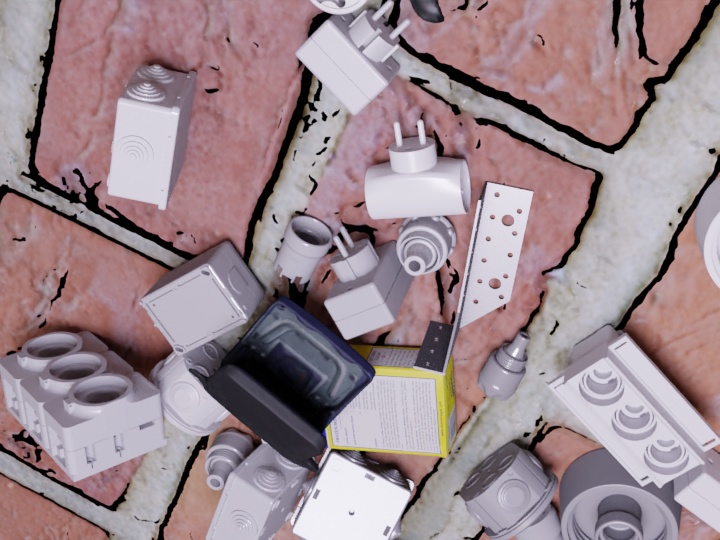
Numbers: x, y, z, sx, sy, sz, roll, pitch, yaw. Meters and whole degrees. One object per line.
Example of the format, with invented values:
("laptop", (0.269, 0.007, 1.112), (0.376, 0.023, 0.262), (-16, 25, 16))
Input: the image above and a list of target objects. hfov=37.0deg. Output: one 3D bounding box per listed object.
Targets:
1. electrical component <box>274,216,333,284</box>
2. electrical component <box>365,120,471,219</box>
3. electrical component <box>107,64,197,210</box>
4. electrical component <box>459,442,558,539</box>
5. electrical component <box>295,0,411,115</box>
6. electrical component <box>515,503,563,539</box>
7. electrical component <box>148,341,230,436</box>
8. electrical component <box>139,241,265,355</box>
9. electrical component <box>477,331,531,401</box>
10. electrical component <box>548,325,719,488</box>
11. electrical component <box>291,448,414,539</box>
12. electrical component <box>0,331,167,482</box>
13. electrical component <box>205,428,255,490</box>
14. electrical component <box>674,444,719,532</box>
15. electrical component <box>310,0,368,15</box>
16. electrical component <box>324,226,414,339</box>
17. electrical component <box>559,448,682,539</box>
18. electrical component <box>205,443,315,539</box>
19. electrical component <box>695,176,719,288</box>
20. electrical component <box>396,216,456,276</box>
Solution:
("electrical component", (-0.049, -0.016, 0.909), (0.040, 0.040, 0.046), (29, 126, 0))
("electrical component", (0.043, -0.080, 0.848), (0.077, 0.043, 0.079), (-2, 115, 16))
("electrical component", (-0.167, -0.109, 0.860), (0.048, 0.099, 0.099), (11, 119, -5))
("electrical component", (0.130, 0.194, 0.944), (0.051, 0.080, 0.080), (46, 118, -4))
("electrical component", (0.004, -0.170, 0.811), (0.065, 0.047, 0.077), (45, 118, -9))
("electrical component", (0.165, 0.242, 0.978), (0.045, 0.045, 0.055), (-20, 109, 23))
("electrical component", (-0.147, 0.105, 0.974), (0.080, 0.080, 0.051), (44, 114, -9))
("electrical component", (-0.141, 0.025, 0.941), (0.096, 0.061, 0.061), (-27, 107, 25))
("electrical component", (0.126, 0.079, 0.912), (0.035, 0.035, 0.061), (26, 118, 1))
("electrical component", (0.226, 0.109, 0.883), (0.079, 0.063, 0.121), (-38, 101, 28))
("electrical component", (-0.007, 0.218, 0.989), (0.100, 0.048, 0.099), (27, 89, 1))
("electrical component", (-0.250, 0.113, 0.959), (0.150, 0.089, 0.061), (28, 127, 46))
("electrical component", (-0.126, 0.182, 1.017), (0.043, 0.062, 0.043), (6, 118, 12))
("electrical component", (0.321, 0.180, 0.902), (0.083, 0.047, 0.075), (36, 120, -5))
("electrical component", (-0.011, -0.220, 0.789), (0.055, 0.047, 0.055), (6, 118, 12))
("electrical component", (0.000, 0.000, 0.877), (0.047, 0.083, 0.075), (-22, 109, 24))
("electrical component", (0.226, 0.216, 0.938), (0.108, 0.060, 0.108), (6, 117, 12))
("electrical component", (-0.091, 0.212, 1.002), (0.048, 0.100, 0.099), (30, 121, 14))
("electrical component", (0.305, -0.023, 0.795), (0.108, 0.060, 0.108), (6, 118, 12))
("electrical component", (0.050, -0.016, 0.868), (0.048, 0.062, 0.048), (6, 117, 12))
